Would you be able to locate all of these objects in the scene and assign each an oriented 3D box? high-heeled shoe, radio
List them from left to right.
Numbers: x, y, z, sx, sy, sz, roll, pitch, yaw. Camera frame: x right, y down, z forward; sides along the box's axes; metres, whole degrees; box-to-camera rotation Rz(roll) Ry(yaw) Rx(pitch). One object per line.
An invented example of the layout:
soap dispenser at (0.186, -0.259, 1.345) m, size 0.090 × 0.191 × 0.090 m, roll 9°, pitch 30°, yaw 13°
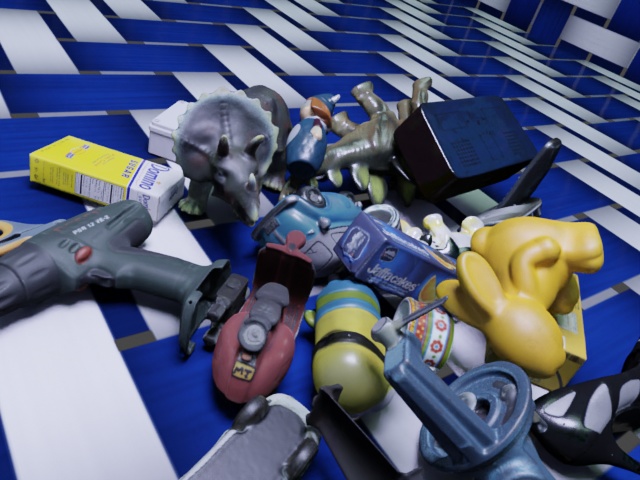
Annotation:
radio at (0.228, -0.148, 0.833) m, size 0.229 × 0.073 × 0.131 m, roll -17°, pitch 74°, yaw -39°
high-heeled shoe at (0.315, 0.157, 0.607) m, size 0.145 × 0.086 × 0.249 m, roll 28°, pitch 41°, yaw 14°

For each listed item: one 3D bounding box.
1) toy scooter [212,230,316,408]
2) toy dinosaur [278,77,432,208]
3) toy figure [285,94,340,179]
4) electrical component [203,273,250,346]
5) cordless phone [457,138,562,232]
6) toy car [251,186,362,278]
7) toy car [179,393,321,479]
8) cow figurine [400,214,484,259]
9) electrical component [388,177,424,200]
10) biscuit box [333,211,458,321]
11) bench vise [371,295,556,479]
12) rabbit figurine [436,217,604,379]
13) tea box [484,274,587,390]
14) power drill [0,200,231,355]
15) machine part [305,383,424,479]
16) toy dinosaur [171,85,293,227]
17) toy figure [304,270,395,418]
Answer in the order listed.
toy scooter at (-0.048, 0.068, 0.535) m, size 0.075 × 0.135 × 0.184 m, roll 20°, pitch 36°, yaw 2°
toy dinosaur at (0.106, -0.153, 0.871) m, size 0.471 × 0.105 × 0.198 m, roll -21°, pitch 69°, yaw -26°
toy figure at (-0.010, -0.157, 0.765) m, size 0.057 × 0.064 × 0.154 m, roll 43°, pitch 47°, yaw -38°
electrical component at (-0.097, 0.068, 0.576) m, size 0.021 × 0.063 × 0.094 m, roll 22°, pitch 34°, yaw 7°
cordless phone at (0.306, -0.067, 0.829) m, size 0.089 × 0.184 × 0.146 m, roll 41°, pitch 41°, yaw 23°
toy car at (-0.001, -0.002, 0.695) m, size 0.161 × 0.109 × 0.103 m, roll -3°, pitch 61°, yaw -51°
toy car at (-0.070, 0.197, 0.418) m, size 0.074 × 0.056 × 0.202 m, roll 36°, pitch 39°, yaw 14°
cow figurine at (0.167, 0.017, 0.758) m, size 0.167 × 0.068 × 0.098 m, roll 2°, pitch 48°, yaw -21°
electrical component at (0.170, -0.110, 0.951) m, size 0.102 × 0.045 × 0.078 m, roll 12°, pitch 34°, yaw -7°
biscuit box at (0.110, 0.035, 0.642) m, size 0.202 × 0.059 × 0.063 m, roll 23°, pitch 22°, yaw -38°
bench vise at (0.128, 0.166, 0.454) m, size 0.240 × 0.129 × 0.224 m, roll 47°, pitch 26°, yaw -9°
rabbit figurine at (0.214, 0.058, 0.569) m, size 0.162 × 0.121 × 0.173 m, roll 17°, pitch 55°, yaw -2°
tea box at (0.273, 0.097, 0.685) m, size 0.098 × 0.068 × 0.170 m, roll 23°, pitch 36°, yaw 9°
power drill at (-0.211, 0.045, 0.557) m, size 0.207 × 0.085 × 0.232 m, roll 15°, pitch 31°, yaw 10°
machine part at (0.038, 0.178, 0.424) m, size 0.039 × 0.084 × 0.139 m, roll -9°, pitch 47°, yaw -40°
toy dinosaur at (-0.097, -0.151, 0.769) m, size 0.131 × 0.192 × 0.405 m, roll 20°, pitch 36°, yaw -1°
toy figure at (0.027, 0.101, 0.563) m, size 0.089 × 0.082 × 0.180 m, roll 36°, pitch 30°, yaw -26°
